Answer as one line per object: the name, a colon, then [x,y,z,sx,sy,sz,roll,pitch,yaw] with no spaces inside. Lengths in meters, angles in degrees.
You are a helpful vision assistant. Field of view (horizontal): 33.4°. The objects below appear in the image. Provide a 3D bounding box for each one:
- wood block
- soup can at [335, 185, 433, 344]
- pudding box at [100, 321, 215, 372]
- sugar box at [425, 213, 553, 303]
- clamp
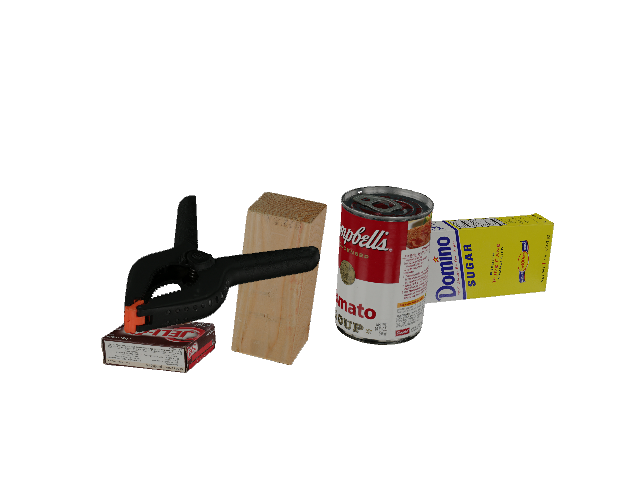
wood block: [-0.057,0.050,1.450,0.090,0.206,0.090,12,22,10]
soup can: [0.046,0.018,0.796,0.068,0.102,0.068,3,22,-1]
pudding box: [-0.196,0.126,1.298,0.114,0.039,0.090,2,13,17]
sugar box: [0.191,0.021,1.285,0.176,0.093,0.048,-6,20,-23]
clamp: [-0.123,0.023,1.019,0.165,0.036,0.209,26,37,28]
